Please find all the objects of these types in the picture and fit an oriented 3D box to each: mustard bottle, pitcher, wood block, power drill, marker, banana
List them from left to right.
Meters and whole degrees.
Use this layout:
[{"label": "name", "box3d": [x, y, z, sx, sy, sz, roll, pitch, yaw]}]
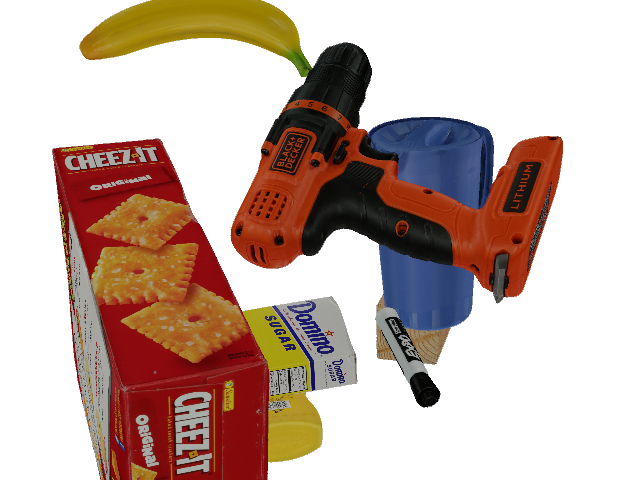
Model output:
[{"label": "banana", "box3d": [-0.103, -0.181, 0.911, 0.198, 0.069, 0.037, 3, -33, -1]}, {"label": "mustard bottle", "box3d": [-0.062, 0.180, 1.261, 0.096, 0.058, 0.192, -8, 29, -9]}, {"label": "power drill", "box3d": [0.055, -0.046, 0.685, 0.188, 0.184, 0.057, 13, -32, 17]}, {"label": "marker", "box3d": [0.068, 0.091, 0.836, 0.020, 0.020, 0.121, 0, 27, -14]}, {"label": "wood block", "box3d": [0.150, 0.100, 1.610, 0.091, 0.090, 0.205, 4, 20, 14]}, {"label": "pitcher", "box3d": [0.136, -0.023, 1.284, 0.149, 0.243, 0.145, -1, 23, 6]}]

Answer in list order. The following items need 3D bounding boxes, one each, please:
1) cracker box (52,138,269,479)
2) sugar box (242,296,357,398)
[{"label": "cracker box", "box3d": [-0.088, 0.066, 0.563, 0.072, 0.164, 0.214, -8, 34, -17]}, {"label": "sugar box", "box3d": [-0.061, 0.107, 1.011, 0.176, 0.048, 0.093, -11, 37, -7]}]
